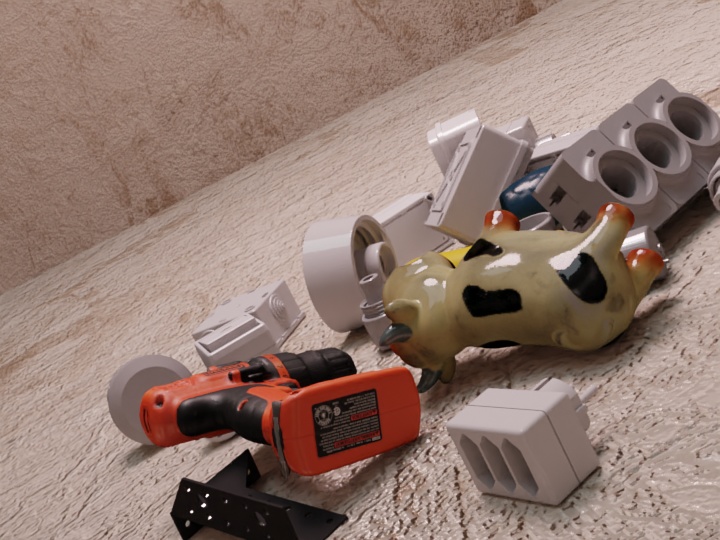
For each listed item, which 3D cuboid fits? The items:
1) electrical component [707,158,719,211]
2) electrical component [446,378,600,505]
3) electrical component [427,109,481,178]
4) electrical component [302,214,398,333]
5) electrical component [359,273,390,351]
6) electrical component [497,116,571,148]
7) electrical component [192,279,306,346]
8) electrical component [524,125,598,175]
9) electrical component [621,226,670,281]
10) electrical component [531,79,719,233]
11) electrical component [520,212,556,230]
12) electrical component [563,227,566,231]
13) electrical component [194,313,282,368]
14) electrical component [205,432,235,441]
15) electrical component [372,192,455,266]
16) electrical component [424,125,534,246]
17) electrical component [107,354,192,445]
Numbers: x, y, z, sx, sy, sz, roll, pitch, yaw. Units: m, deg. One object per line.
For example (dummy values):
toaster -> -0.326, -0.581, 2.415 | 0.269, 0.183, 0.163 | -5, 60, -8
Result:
electrical component -> 0.286, -0.064, 0.817 | 0.043, 0.043, 0.062 | -16, 19, 41
electrical component -> 0.101, 0.085, 0.596 | 0.077, 0.047, 0.066 | -35, 15, -30
electrical component -> 0.120, -0.108, 1.150 | 0.057, 0.113, 0.078 | -24, 14, 10
electrical component -> 0.000, 0.000, 0.999 | 0.060, 0.108, 0.108 | -14, 18, 26
electrical component -> 0.021, 0.034, 0.917 | 0.043, 0.062, 0.043 | -26, 13, 6
electrical component -> 0.190, -0.119, 1.123 | 0.076, 0.083, 0.047 | -22, 14, 23
electrical component -> -0.117, 0.057, 1.126 | 0.100, 0.048, 0.099 | -21, 15, 26
electrical component -> 0.217, -0.101, 1.049 | 0.096, 0.061, 0.061 | -14, 19, 45
electrical component -> 0.187, -0.004, 0.785 | 0.078, 0.040, 0.040 | -20, 15, 26
electrical component -> 0.224, -0.081, 0.859 | 0.150, 0.089, 0.061 | -36, -14, -33
electrical component -> 0.145, -0.012, 0.865 | 0.045, 0.055, 0.045 | -25, 13, 6
electrical component -> 0.188, -0.045, 0.892 | 0.048, 0.062, 0.048 | -25, 13, 6
electrical component -> -0.115, 0.078, 1.016 | 0.062, 0.061, 0.096 | -30, 14, -14
electrical component -> -0.120, 0.116, 0.915 | 0.045, 0.045, 0.055 | -26, 14, 3
electrical component -> 0.039, -0.033, 1.137 | 0.096, 0.061, 0.061 | -33, 14, -24
electrical component -> 0.113, -0.080, 1.048 | 0.109, 0.056, 0.108 | -138, 72, -85
electrical component -> -0.190, 0.116, 0.979 | 0.080, 0.080, 0.051 | -31, 9, -18
